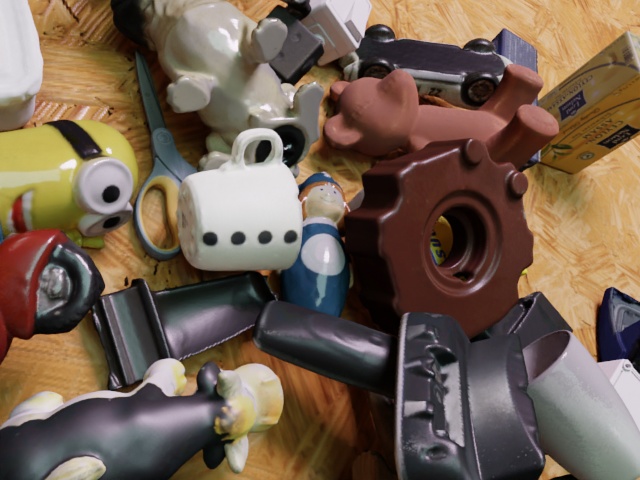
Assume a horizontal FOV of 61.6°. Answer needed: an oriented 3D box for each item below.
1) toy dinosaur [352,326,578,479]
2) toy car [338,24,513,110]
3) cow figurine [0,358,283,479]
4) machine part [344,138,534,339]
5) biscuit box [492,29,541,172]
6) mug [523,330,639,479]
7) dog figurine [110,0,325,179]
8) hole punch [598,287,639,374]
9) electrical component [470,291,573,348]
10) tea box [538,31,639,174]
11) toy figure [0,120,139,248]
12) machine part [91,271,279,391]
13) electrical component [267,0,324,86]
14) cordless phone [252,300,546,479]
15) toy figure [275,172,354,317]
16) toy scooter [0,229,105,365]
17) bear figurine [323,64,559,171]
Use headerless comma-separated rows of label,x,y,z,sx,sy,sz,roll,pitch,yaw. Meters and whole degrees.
toy dinosaur,0.148,0.266,0.366,0.198,0.105,0.471,-9,61,-33
toy car,0.121,-0.191,0.605,0.202,0.056,0.073,7,56,-1
cow figurine,-0.098,0.111,0.317,0.167,0.098,0.068,-12,87,-16
machine part,0.106,0.002,0.457,0.179,0.056,0.179,-3,96,-27
biscuit box,0.230,-0.170,0.670,0.063,0.059,0.203,24,58,-15
mug,0.200,0.136,0.428,0.107,0.081,0.109,51,14,8
dog figurine,-0.094,-0.149,0.481,0.121,0.172,0.191,-29,50,-13
hole punch,0.373,0.119,0.601,0.142,0.092,0.115,25,87,-18
electrical component,0.193,0.116,0.514,0.134,0.058,0.115,49,53,1
tea box,0.339,-0.158,0.654,0.098,0.169,0.068,13,60,-21
toy figure,-0.213,-0.037,0.360,0.180,0.082,0.089,-12,74,-29
machine part,-0.095,0.056,0.403,0.139,0.039,0.084,-12,68,-30
electrical component,-0.043,-0.193,0.523,0.102,0.045,0.078,-41,81,4
cordless phone,0.037,0.100,0.352,0.184,0.088,0.147,17,34,0
toy figure,0.000,0.000,0.469,0.064,0.058,0.154,29,52,-36
toy scooter,-0.223,0.052,0.286,0.135,0.075,0.184,39,76,-20
bear figurine,0.110,-0.127,0.536,0.196,0.132,0.120,23,44,-10
